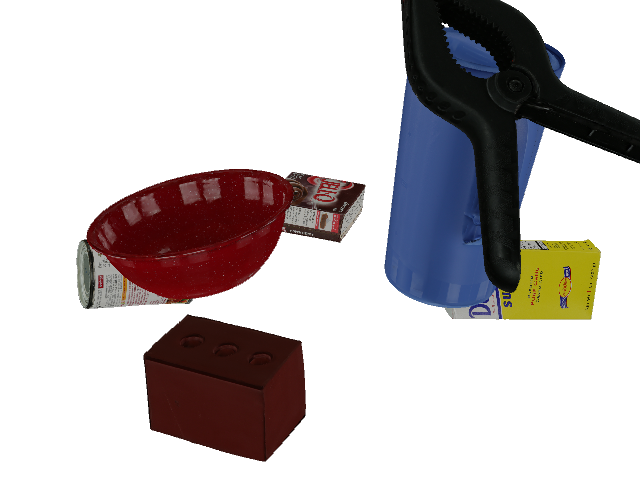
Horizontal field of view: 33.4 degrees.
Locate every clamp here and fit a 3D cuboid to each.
[{"bbox_3d":[0.110,-0.078,0.653,0.164,0.210,0.036,-37,-11,-24],"label":"clamp"}]

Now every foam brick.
[{"bbox_3d":[-0.054,0.083,0.609,0.078,0.051,0.052,11,27,21],"label":"foam brick"}]

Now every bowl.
[{"bbox_3d":[-0.094,0.000,0.825,0.162,0.055,0.162,-10,24,4],"label":"bowl"}]

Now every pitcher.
[{"bbox_3d":[0.130,-0.060,0.952,0.145,0.243,0.149,21,31,24],"label":"pitcher"}]

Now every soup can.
[{"bbox_3d":[-0.178,0.030,1.026,0.102,0.068,0.069,-2,1,-24],"label":"soup can"}]

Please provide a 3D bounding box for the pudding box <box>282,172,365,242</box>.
[{"bbox_3d":[-0.005,-0.039,1.196,0.090,0.039,0.113,10,24,11],"label":"pudding box"}]

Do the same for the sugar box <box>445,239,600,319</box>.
[{"bbox_3d":[0.242,0.047,1.287,0.176,0.093,0.048,-1,20,-8],"label":"sugar box"}]
